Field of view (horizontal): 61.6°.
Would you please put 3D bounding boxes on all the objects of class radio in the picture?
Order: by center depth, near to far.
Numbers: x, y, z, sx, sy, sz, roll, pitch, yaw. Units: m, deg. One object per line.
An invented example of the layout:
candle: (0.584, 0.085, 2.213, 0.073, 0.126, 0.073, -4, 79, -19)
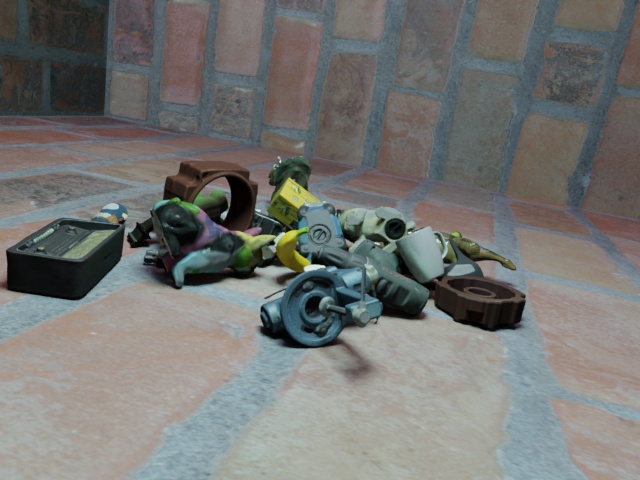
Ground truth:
radio: (-0.448, 0.024, 0.962, 0.131, 0.073, 0.230, 8, 15, -5)

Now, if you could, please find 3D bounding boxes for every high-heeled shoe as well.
high-heeled shoe: (0.237, 0.089, 1.200, 0.249, 0.145, 0.086, -20, -13, -4)

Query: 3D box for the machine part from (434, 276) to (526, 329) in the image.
machine part: (0.321, 0.121, 1.086, 0.179, 0.056, 0.179, 6, 13, -1)

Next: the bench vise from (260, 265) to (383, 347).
bench vise: (0.030, 0.099, 0.849, 0.224, 0.128, 0.241, -7, 4, -25)

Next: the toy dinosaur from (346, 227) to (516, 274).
toy dinosaur: (0.248, 0.020, 1.345, 0.472, 0.105, 0.198, 11, 9, 11)

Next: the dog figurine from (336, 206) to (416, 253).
dog figurine: (0.127, -0.039, 1.282, 0.172, 0.121, 0.191, 4, 15, -2)

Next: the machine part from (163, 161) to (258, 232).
machine part: (-0.238, -0.068, 1.173, 0.087, 0.200, 0.201, 24, 21, 36)

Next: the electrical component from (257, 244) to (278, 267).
electrical component: (-0.141, 0.029, 1.186, 0.078, 0.045, 0.102, 43, 25, 8)

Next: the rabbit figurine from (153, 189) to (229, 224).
rabbit figurine: (-0.324, -0.071, 1.307, 0.159, 0.121, 0.170, -26, 48, -29)

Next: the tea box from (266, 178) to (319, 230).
tea box: (-0.041, -0.067, 1.357, 0.169, 0.068, 0.098, 37, 32, -13)

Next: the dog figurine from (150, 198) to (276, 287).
dog figurine: (-0.200, -0.006, 1.044, 0.219, 0.191, 0.109, -18, 21, -28)

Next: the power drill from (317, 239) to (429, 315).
power drill: (0.102, 0.056, 1.069, 0.232, 0.086, 0.207, 28, 5, -2)

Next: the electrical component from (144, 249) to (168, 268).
electrical component: (-0.309, 0.037, 1.093, 0.094, 0.021, 0.063, 5, 15, -12)

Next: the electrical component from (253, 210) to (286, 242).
electrical component: (-0.168, -0.045, 1.342, 0.114, 0.058, 0.134, 24, 3, -41)

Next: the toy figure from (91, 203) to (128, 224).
toy figure: (-0.487, -0.044, 1.226, 0.064, 0.057, 0.154, -29, 15, 8)

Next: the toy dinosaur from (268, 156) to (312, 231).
toy dinosaur: (-0.084, -0.136, 1.526, 0.131, 0.192, 0.405, 5, 15, -7)

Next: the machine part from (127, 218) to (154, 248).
machine part: (-0.366, -0.039, 1.188, 0.139, 0.039, 0.084, -39, 25, -10)

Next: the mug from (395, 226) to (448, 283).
mug: (0.224, 0.032, 1.137, 0.109, 0.107, 0.081, -17, -7, -32)

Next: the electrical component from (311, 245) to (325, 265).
electrical component: (0.021, 0.051, 1.136, 0.048, 0.074, 0.119, 15, 21, 19)

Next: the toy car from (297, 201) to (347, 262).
toy car: (-0.003, -0.004, 1.241, 0.109, 0.161, 0.103, -10, -22, -7)
